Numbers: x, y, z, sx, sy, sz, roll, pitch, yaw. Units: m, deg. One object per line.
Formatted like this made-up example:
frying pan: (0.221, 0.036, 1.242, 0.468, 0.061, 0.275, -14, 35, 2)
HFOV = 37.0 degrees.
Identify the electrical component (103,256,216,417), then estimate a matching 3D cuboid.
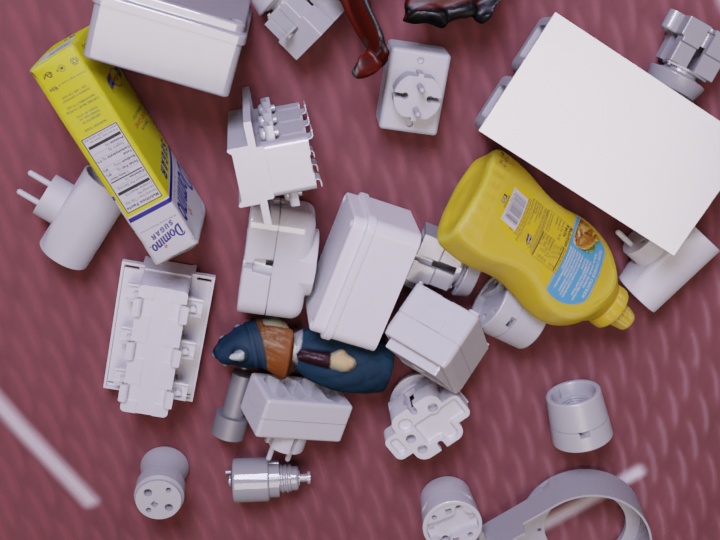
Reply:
electrical component: (-0.173, 0.059, 0.918, 0.079, 0.063, 0.121, 10, 111, -8)

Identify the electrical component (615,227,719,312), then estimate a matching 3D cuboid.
electrical component: (0.255, -0.016, 0.928, 0.079, 0.043, 0.077, 40, 104, -16)

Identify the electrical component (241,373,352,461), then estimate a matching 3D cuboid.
electrical component: (-0.062, 0.137, 0.952, 0.083, 0.047, 0.075, 8, 112, -29)

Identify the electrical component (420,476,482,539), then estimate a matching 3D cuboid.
electrical component: (0.084, 0.227, 1.012, 0.055, 0.047, 0.055, -1, 112, -3)

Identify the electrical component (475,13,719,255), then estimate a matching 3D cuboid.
electrical component: (0.198, -0.109, 0.862, 0.186, 0.060, 0.105, 32, 100, -7)

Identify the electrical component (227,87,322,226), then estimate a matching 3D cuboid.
electrical component: (-0.067, -0.093, 0.833, 0.063, 0.121, 0.078, -11, 112, -2)

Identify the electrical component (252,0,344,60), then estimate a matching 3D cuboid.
electrical component: (-0.049, -0.201, 0.827, 0.055, 0.066, 0.048, 44, 138, -11)

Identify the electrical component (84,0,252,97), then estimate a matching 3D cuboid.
electrical component: (-0.140, -0.180, 0.800, 0.109, 0.108, 0.056, 15, 113, -10)

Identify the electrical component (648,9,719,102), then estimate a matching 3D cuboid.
electrical component: (0.264, -0.170, 0.866, 0.066, 0.048, 0.055, 25, 101, -13)

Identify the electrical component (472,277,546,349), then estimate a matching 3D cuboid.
electrical component: (0.131, 0.036, 0.935, 0.047, 0.055, 0.055, 29, 107, -18)

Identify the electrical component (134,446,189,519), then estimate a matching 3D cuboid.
electrical component: (-0.180, 0.193, 0.975, 0.045, 0.055, 0.045, -1, 112, -3)

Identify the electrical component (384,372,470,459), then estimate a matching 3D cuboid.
electrical component: (0.057, 0.127, 0.964, 0.078, 0.057, 0.058, -35, 110, 10)

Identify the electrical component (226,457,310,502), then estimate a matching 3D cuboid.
electrical component: (-0.085, 0.192, 0.990, 0.078, 0.040, 0.040, -2, 112, -4)

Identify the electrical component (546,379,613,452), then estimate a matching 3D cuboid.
electrical component: (0.198, 0.131, 0.978, 0.055, 0.055, 0.047, -15, 108, 2)

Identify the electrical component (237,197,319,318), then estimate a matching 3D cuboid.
electrical component: (-0.068, -0.010, 0.902, 0.059, 0.053, 0.095, 8, 111, -7)

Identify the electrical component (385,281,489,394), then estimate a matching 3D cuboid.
electrical component: (0.066, 0.064, 0.914, 0.062, 0.096, 0.061, 30, 77, 23)

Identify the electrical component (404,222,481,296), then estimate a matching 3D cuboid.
electrical component: (0.074, -0.007, 0.919, 0.055, 0.048, 0.066, 21, 109, -4)

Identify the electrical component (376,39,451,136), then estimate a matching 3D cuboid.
electrical component: (0.043, -0.140, 0.845, 0.047, 0.076, 0.065, 7, 111, -7)

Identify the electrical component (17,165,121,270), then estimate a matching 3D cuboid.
electrical component: (-0.240, -0.052, 0.878, 0.079, 0.044, 0.077, 31, 107, -15)

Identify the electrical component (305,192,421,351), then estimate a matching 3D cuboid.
electrical component: (0.000, 0.000, 0.898, 0.057, 0.078, 0.113, 17, 110, -14)
